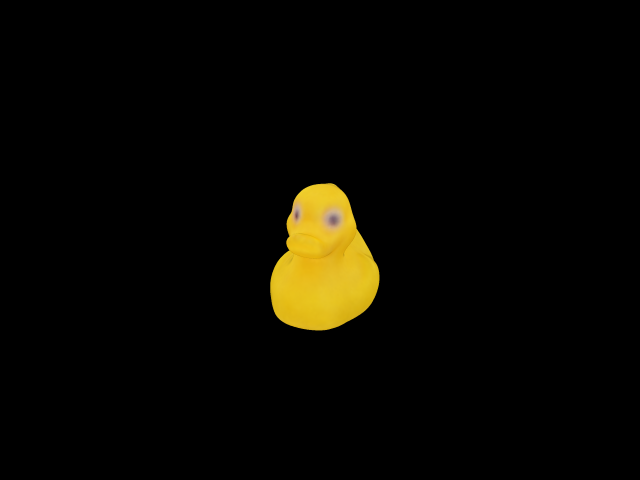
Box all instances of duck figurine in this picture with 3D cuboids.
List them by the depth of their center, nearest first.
[{"bbox_3d":[0.004,0.001,0.400,0.077,0.086,0.105,8,26,18],"label":"duck figurine"}]
